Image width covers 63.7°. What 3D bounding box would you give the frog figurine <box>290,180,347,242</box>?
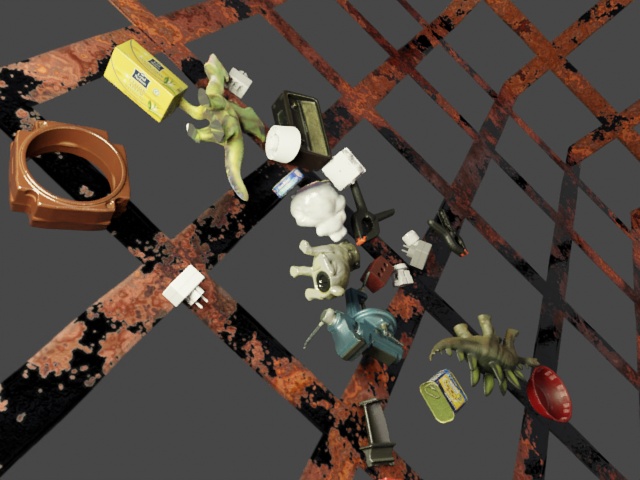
[{"bbox_3d":[0.004,-0.066,1.312,0.138,0.121,0.160,-23,83,-13],"label":"frog figurine"}]

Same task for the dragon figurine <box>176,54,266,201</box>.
[{"bbox_3d":[-0.216,-0.293,1.320,0.245,0.120,0.412,-20,82,-54],"label":"dragon figurine"}]
